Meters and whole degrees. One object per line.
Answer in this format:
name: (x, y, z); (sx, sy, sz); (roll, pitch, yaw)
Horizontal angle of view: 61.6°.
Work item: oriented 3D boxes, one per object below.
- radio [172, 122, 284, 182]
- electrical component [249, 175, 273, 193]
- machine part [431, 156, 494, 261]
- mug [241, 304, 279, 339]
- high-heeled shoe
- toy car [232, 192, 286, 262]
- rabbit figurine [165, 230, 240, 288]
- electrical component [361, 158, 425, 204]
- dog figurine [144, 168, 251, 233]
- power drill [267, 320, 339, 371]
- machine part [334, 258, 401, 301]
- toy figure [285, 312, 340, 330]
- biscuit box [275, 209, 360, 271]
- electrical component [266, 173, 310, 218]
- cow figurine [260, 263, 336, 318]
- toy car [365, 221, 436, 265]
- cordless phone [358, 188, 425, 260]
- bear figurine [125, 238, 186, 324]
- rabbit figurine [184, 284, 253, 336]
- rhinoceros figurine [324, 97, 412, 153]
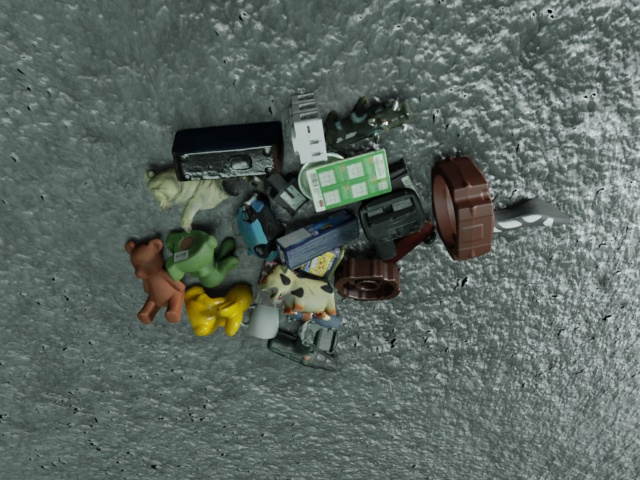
radio: (-0.191, -0.186, 1.131); (0.230, 0.131, 0.073); (-6, 124, -1)
electrical component: (-0.124, -0.141, 1.216); (0.063, 0.021, 0.094); (-53, 156, 3)
machine part: (0.321, -0.071, 1.216); (0.087, 0.202, 0.200); (-12, 125, -2)
mug: (-0.158, 0.197, 1.442); (0.110, 0.081, 0.107); (12, 107, -8)
high-heeled shoe: (0.487, -0.035, 1.335); (0.249, 0.086, 0.145); (16, 127, -12)
toy car: (-0.157, -0.026, 1.270); (0.103, 0.109, 0.161); (-8, 121, 31)
rabbit figurine: (-0.279, 0.047, 1.321); (0.159, 0.121, 0.170); (-24, 142, 3)
electrical component: (0.162, -0.112, 1.262); (0.134, 0.058, 0.114); (-25, 122, 12)
dog figurine: (-0.270, -0.136, 1.194); (0.190, 0.121, 0.172); (-42, 121, 4)
power drill: (-0.020, 0.296, 1.491); (0.232, 0.086, 0.207); (22, 155, -11)
machine part: (0.122, 0.103, 1.371); (0.179, 0.056, 0.179); (3, 152, 2)
toy figure: (-0.022, 0.214, 1.477); (0.154, 0.058, 0.064); (20, 115, -13)
biscuit box: (-0.003, -0.004, 1.272); (0.203, 0.059, 0.062); (-24, 127, -21)
electrical component: (-0.079, -0.114, 1.232); (0.119, 0.048, 0.075); (40, 95, -29)
cow figurine: (-0.055, 0.121, 1.328); (0.195, 0.127, 0.085); (12, 155, -27)
toy car: (0.203, 0.014, 1.357); (0.089, 0.053, 0.202); (30, 122, -28)
cordless phone: (0.179, -0.022, 1.257); (0.147, 0.089, 0.184); (-19, 136, 7)
bear figurine: (-0.410, 0.098, 1.317); (0.120, 0.132, 0.195); (-4, 133, 15)
rabbit figurine: (-0.252, 0.169, 1.383); (0.173, 0.162, 0.121); (-23, 113, -10)
rhinoceros figurine: (0.097, -0.246, 1.129); (0.190, 0.112, 0.073); (-17, 123, 16)
